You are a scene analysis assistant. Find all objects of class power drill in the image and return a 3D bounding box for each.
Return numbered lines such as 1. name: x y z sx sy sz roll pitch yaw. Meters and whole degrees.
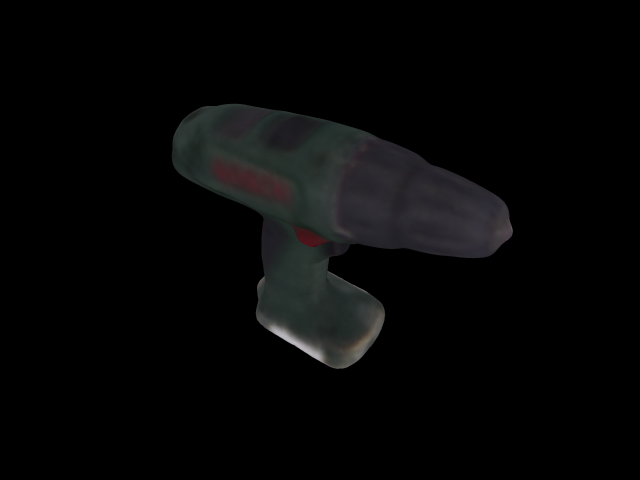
1. power drill: 0.004 0.001 0.400 0.229 0.208 0.076 27 57 20
